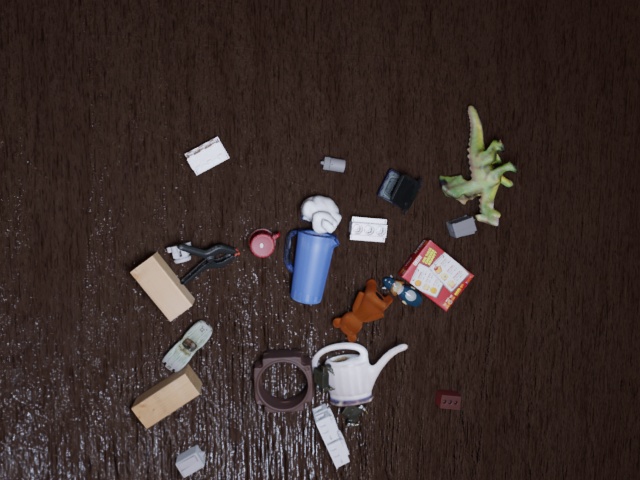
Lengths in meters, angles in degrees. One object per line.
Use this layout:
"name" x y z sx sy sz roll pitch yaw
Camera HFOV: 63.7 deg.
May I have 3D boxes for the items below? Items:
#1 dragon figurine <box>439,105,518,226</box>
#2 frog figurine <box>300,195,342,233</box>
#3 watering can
"dragon figurine" 0.534 -0.240 1.804 0.242 0.122 0.411 -30 86 3
"frog figurine" 0.005 -0.086 1.707 0.137 0.160 0.123 30 91 -10
"watering can" 0.141 0.465 1.796 0.347 0.105 0.223 -6 97 12
